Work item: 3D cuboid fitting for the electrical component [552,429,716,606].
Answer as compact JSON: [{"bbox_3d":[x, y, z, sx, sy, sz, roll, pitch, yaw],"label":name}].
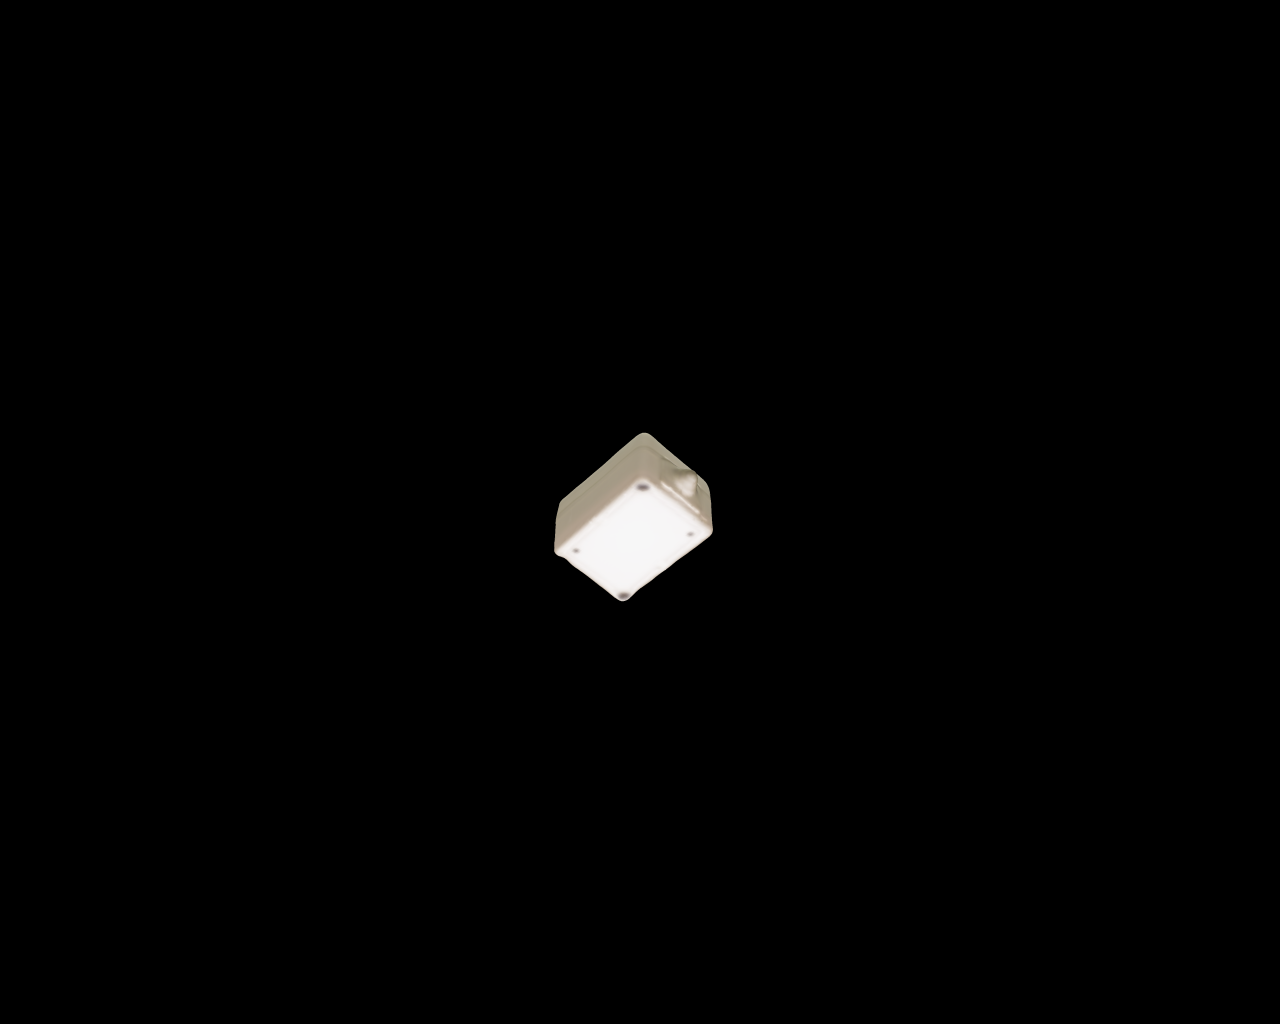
[{"bbox_3d":[0.001,-0.003,0.650,0.061,0.061,0.096,39,-62,-25],"label":"electrical component"}]
